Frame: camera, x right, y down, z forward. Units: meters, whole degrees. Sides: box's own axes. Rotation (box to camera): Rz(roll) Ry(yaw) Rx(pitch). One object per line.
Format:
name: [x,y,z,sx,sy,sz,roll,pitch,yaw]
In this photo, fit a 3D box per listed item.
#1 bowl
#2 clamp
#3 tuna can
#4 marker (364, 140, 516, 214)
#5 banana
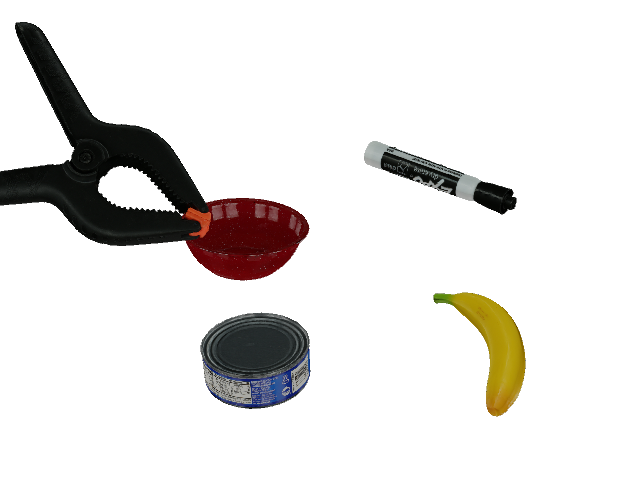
bowl: [-0.096,0.004,1.315,0.162,0.055,0.162,2,26,-1]
clamp: [-0.174,-0.065,0.792,0.210,0.164,0.036,20,-19,-3]
tuna can: [-0.051,0.095,0.843,0.086,0.034,0.086,-2,30,1]
marker: [0.086,-0.046,0.772,0.121,0.020,0.020,23,12,29]
banana: [0.183,0.112,1.144,0.069,0.037,0.198,-24,35,2]
